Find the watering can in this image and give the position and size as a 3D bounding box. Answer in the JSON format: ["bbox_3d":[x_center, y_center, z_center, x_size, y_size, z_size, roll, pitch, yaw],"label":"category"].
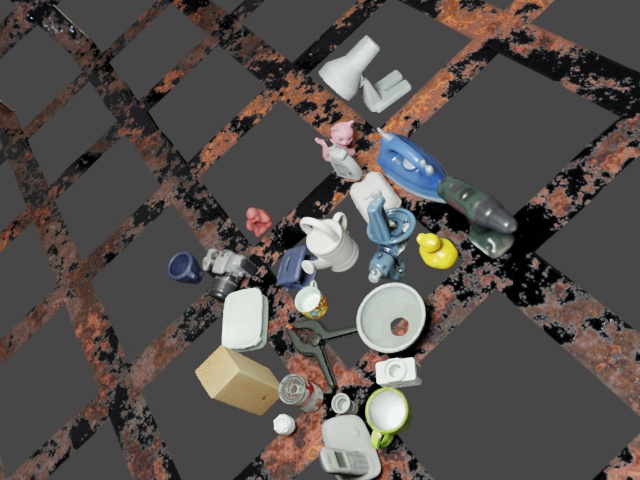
[{"bbox_3d":[0.015,0.006,1.440,0.100,0.195,0.173,-6,61,26],"label":"watering can"}]

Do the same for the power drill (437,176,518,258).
[{"bbox_3d":[0.363,-0.046,1.269,0.075,0.209,0.228,-45,52,0],"label":"power drill"}]

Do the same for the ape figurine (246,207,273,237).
[{"bbox_3d":[-0.181,-0.061,1.651,0.077,0.092,0.076,2,65,30],"label":"ape figurine"}]

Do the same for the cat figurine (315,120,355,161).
[{"bbox_3d":[0.049,-0.292,1.638,0.127,0.118,0.067,-12,58,23],"label":"cat figurine"}]

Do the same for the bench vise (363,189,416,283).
[{"bbox_3d":[0.161,-0.009,1.352,0.121,0.220,0.207,-9,60,25],"label":"bench vise"}]

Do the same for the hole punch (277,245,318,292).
[{"bbox_3d":[-0.068,0.075,1.513,0.100,0.091,0.109,0,64,29],"label":"hole punch"}]

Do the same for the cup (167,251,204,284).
[{"bbox_3d":[-0.375,0.096,1.668,0.117,0.095,0.092,30,81,37],"label":"cup"}]

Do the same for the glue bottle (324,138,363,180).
[{"bbox_3d":[0.054,-0.225,1.562,0.077,0.174,0.037,18,74,35],"label":"glue bottle"}]

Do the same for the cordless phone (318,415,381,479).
[{"bbox_3d":[0.043,0.431,1.192,0.094,0.186,0.147,-33,53,9],"label":"cordless phone"}]

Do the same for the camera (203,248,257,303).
[{"bbox_3d":[-0.274,0.098,1.607,0.142,0.101,0.137,8,68,32],"label":"camera"}]

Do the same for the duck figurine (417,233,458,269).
[{"bbox_3d":[0.274,0.018,1.360,0.104,0.086,0.077,33,82,38],"label":"duck figurine"}]

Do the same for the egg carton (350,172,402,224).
[{"bbox_3d":[0.145,-0.109,1.513,0.107,0.070,0.150,-36,52,6],"label":"egg carton"}]

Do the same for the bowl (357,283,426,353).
[{"bbox_3d":[0.173,0.188,1.327,0.167,0.075,0.167,-13,58,22],"label":"bowl"}]

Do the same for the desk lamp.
[{"bbox_3d":[0.125,-0.465,1.633,0.203,0.214,0.117,-35,52,7],"label":"desk lamp"}]

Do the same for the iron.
[{"bbox_3d":[0.242,-0.196,1.463,0.118,0.142,0.257,-46,52,-1],"label":"iron"}]
